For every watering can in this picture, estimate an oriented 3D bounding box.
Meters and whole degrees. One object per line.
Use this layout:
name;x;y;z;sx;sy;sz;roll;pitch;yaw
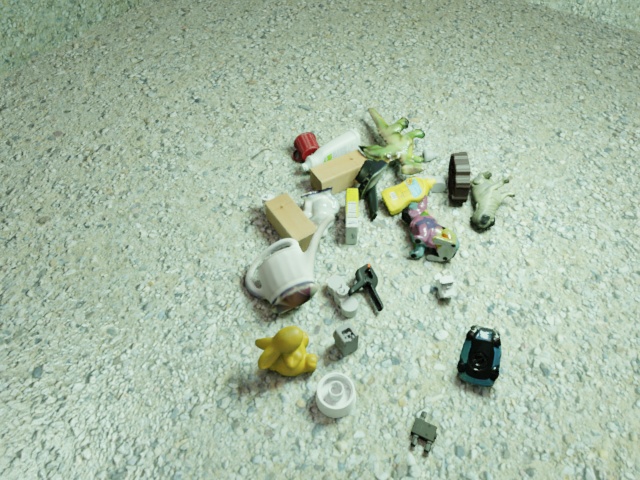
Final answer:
watering can;-0.072;0.080;1.553;0.346;0.102;0.229;-33;58;10

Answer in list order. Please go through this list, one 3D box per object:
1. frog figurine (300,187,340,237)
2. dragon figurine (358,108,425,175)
frog figurine;0.005;-0.089;1.763;0.138;0.122;0.160;-12;86;-19
dragon figurine;0.249;-0.366;1.927;0.245;0.119;0.416;-23;52;-36
